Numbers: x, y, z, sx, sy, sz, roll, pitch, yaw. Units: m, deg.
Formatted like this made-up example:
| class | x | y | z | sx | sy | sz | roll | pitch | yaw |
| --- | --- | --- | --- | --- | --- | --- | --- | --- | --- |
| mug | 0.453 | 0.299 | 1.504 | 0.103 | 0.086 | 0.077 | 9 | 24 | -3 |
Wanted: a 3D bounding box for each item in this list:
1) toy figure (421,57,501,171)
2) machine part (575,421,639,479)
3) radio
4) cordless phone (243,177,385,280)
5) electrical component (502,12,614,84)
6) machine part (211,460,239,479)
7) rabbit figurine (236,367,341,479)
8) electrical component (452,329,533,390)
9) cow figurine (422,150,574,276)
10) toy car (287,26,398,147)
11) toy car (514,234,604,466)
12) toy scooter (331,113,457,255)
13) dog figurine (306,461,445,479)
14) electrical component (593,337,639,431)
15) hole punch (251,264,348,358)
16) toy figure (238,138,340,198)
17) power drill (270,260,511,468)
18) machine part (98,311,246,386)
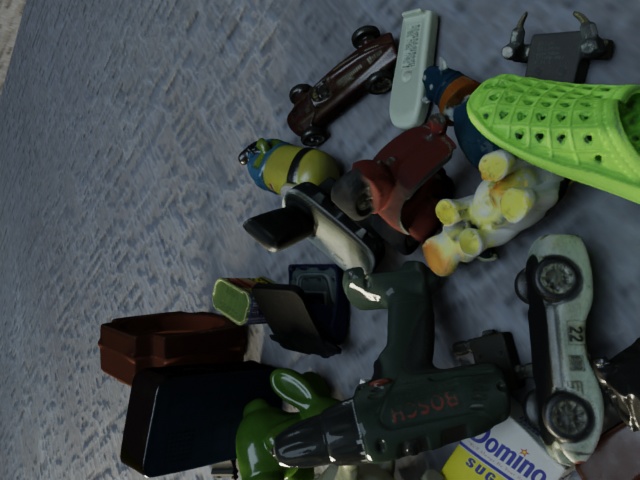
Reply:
| class | x | y | z | sx | sy | sz | roll | pitch | yaw |
| --- | --- | --- | --- | --- | --- | --- | --- | --- | --- |
| toy figure | 0.160 | -0.134 | 0.581 | 0.064 | 0.057 | 0.154 | -43 | 53 | 29 |
| machine part | 0.291 | 0.217 | 0.419 | 0.179 | 0.056 | 0.179 | -6 | 82 | 46 |
| radio | -0.160 | 0.247 | 0.775 | 0.073 | 0.229 | 0.131 | 2 | 86 | 44 |
| cordless phone | -0.001 | -0.001 | 0.631 | 0.147 | 0.184 | 0.088 | 41 | 112 | 9 |
| electrical component | 0.224 | -0.177 | 0.522 | 0.102 | 0.045 | 0.078 | 25 | 104 | 45 |
| machine part | -0.173 | 0.337 | 0.922 | 0.084 | 0.039 | 0.139 | -23 | 72 | 49 |
| rabbit figurine | -0.019 | 0.256 | 0.731 | 0.170 | 0.121 | 0.159 | -25 | 61 | 24 |
| electrical component | 0.185 | 0.125 | 0.563 | 0.094 | 0.021 | 0.063 | -24 | 70 | 44 |
| cow figurine | 0.174 | -0.024 | 0.545 | 0.068 | 0.098 | 0.167 | 64 | 149 | 20 |
| toy car | 0.023 | -0.208 | 0.737 | 0.202 | 0.053 | 0.089 | -30 | 63 | 43 |
| toy car | 0.215 | 0.095 | 0.483 | 0.056 | 0.073 | 0.201 | -1 | 78 | 5 |
| toy scooter | 0.098 | -0.060 | 0.574 | 0.135 | 0.183 | 0.075 | -49 | 57 | 7 |
| dog figurine | 0.043 | 0.313 | 0.581 | 0.190 | 0.121 | 0.172 | -63 | 37 | 32 |
| electrical component | 0.288 | 0.106 | 0.379 | 0.134 | 0.058 | 0.115 | -31 | 35 | 3 |
| hole punch | -0.018 | 0.093 | 0.749 | 0.142 | 0.092 | 0.115 | -3 | 115 | 44 |
| toy figure | -0.048 | -0.104 | 0.785 | 0.180 | 0.082 | 0.089 | 36 | 115 | 45 |
| power drill | 0.063 | 0.122 | 0.556 | 0.232 | 0.085 | 0.207 | -9 | 40 | 9 |
| machine part | -0.240 | 0.175 | 0.883 | 0.201 | 0.201 | 0.087 | 3 | 92 | 47 |
